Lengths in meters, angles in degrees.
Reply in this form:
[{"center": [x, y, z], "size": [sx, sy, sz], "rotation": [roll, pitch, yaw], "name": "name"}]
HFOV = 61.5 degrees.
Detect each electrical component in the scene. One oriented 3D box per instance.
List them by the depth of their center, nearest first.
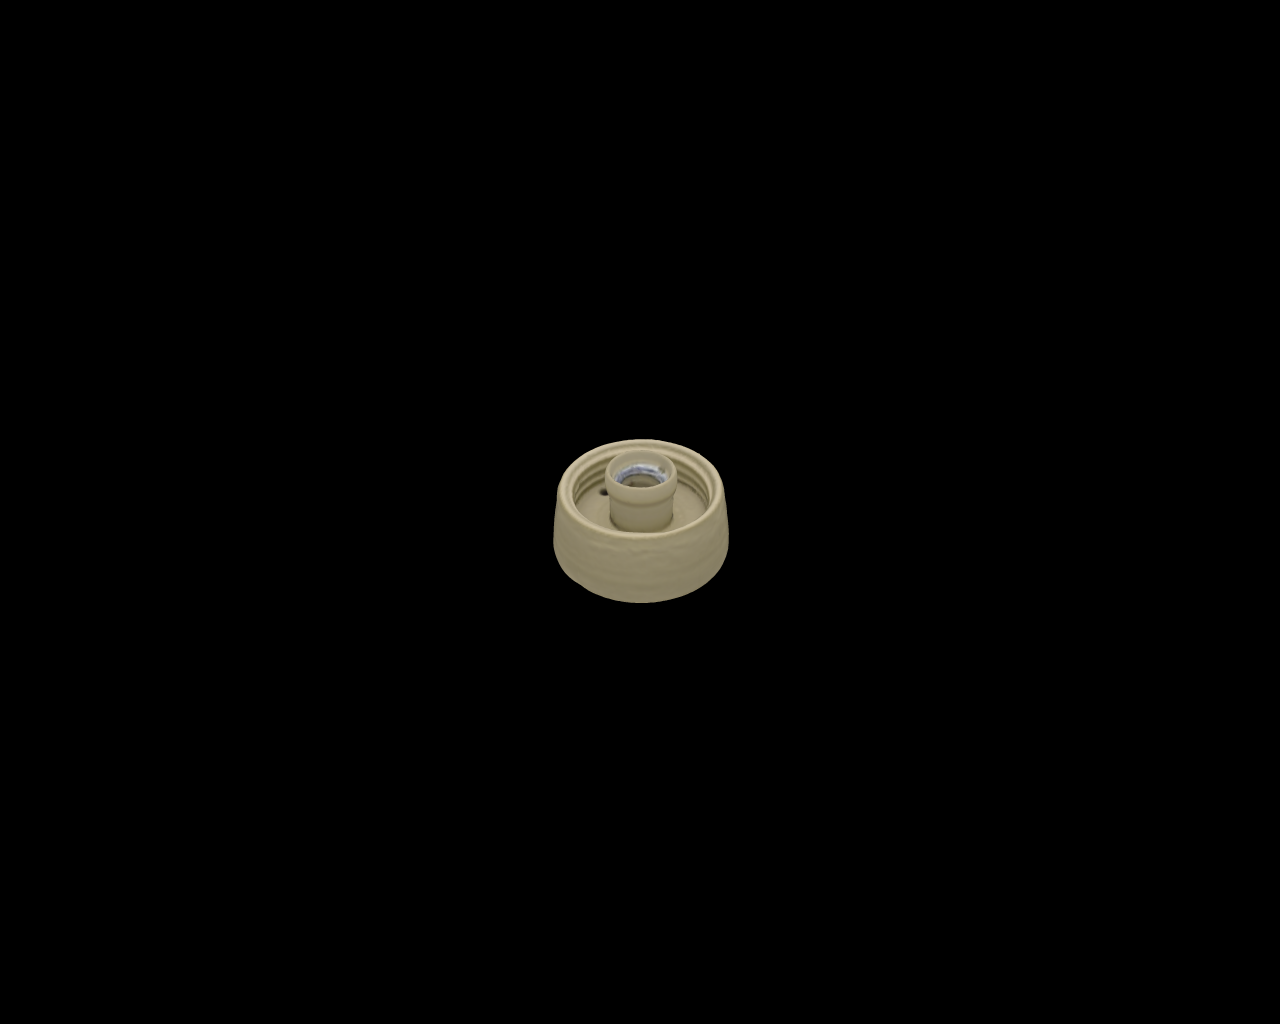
[{"center": [0.001, -0.003, 0.650], "size": [0.108, 0.060, 0.108], "rotation": [0, 39, 0], "name": "electrical component"}]
